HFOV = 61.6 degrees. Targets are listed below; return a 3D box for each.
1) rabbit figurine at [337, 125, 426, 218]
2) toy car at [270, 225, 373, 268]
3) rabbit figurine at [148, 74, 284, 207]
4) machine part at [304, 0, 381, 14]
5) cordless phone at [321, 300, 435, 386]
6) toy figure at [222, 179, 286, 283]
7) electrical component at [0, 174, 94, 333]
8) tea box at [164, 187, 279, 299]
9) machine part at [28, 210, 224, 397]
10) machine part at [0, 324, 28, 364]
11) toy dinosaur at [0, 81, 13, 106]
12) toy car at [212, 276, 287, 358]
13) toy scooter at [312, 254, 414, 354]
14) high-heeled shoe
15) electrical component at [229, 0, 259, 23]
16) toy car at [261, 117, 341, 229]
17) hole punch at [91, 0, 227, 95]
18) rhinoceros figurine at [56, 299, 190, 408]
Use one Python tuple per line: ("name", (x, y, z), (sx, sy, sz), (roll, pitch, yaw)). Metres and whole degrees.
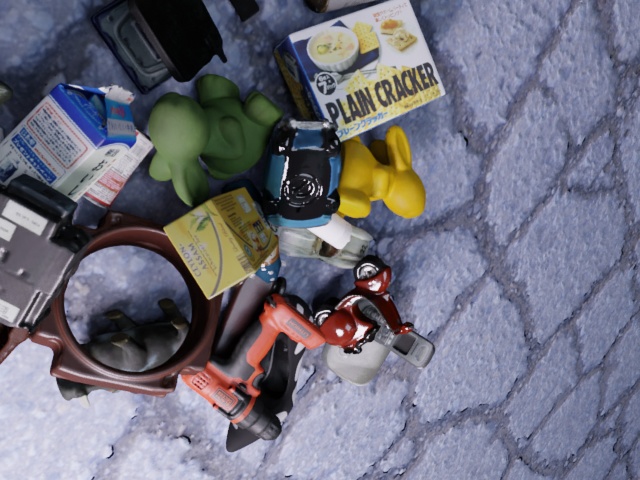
("rabbit figurine", (0.092, -0.094, 0.856), (0.173, 0.122, 0.162), (17, 73, -17))
("toy car", (-0.002, -0.003, 0.860), (0.201, 0.056, 0.073), (15, 98, -37))
("rabbit figurine", (-0.153, -0.130, 0.660), (0.159, 0.121, 0.170), (-59, 163, 18))
("machine part", (0.061, -0.375, 0.762), (0.243, 0.079, 0.079), (-25, 118, -26))
("cordless phone", (0.104, 0.195, 0.919), (0.088, 0.184, 0.146), (36, 84, -41))
("toy figure", (-0.095, -0.009, 0.773), (0.064, 0.058, 0.154), (-20, 96, 13))
("electrical component", (-0.295, 0.007, 0.521), (0.115, 0.058, 0.134), (33, 103, -16))
("tea box", (-0.113, -0.003, 0.659), (0.068, 0.169, 0.098), (-30, 95, 10))
("machine part", (-0.226, 0.078, 0.657), (0.201, 0.087, 0.201), (20, 65, -24))
("machine part", (-0.424, 0.084, 0.609), (0.179, 0.056, 0.179), (-11, 112, -29))
("toy dinosaur", (-0.387, -0.118, 0.454), (0.471, 0.105, 0.198), (-59, 147, 4))
("toy car", (-0.123, 0.122, 0.824), (0.089, 0.053, 0.202), (21, 93, -18))
("toy scooter", (0.075, 0.126, 0.881), (0.184, 0.135, 0.075), (-50, 168, 25))
("high-heeled shoe", (-0.085, 0.207, 0.846), (0.249, 0.086, 0.145), (-56, 149, -27))
("electrical component", (-0.113, -0.336, 0.678), (0.075, 0.048, 0.119), (-40, 122, -15))
("toy car", (-0.029, -0.101, 0.735), (0.109, 0.103, 0.161), (-3, 124, -11))
("hole punch", (-0.191, -0.249, 0.644), (0.142, 0.092, 0.116), (58, 43, -30))
("rhinoceros figurine", (-0.261, 0.156, 0.738), (0.190, 0.073, 0.112), (-20, 127, -29))
